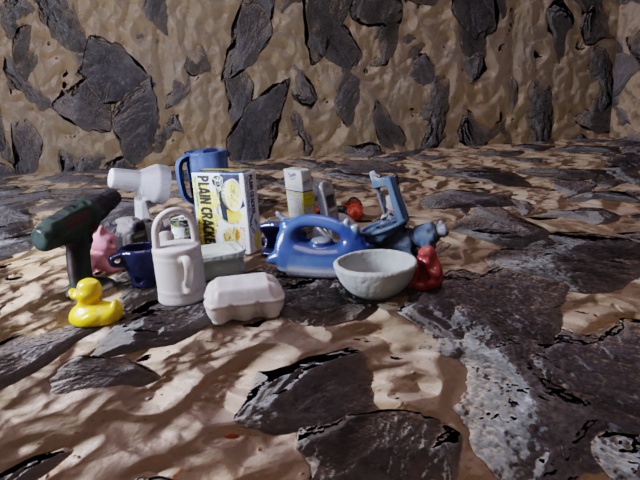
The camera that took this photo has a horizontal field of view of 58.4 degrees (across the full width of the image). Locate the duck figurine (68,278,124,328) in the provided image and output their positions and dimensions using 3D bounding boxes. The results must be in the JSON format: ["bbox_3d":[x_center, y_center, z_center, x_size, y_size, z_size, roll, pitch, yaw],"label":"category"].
[{"bbox_3d":[-0.430,0.115,1.089,0.104,0.086,0.077,-1,16,9],"label":"duck figurine"}]

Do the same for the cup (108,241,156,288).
[{"bbox_3d":[-0.402,0.062,1.259,0.118,0.095,0.091,-17,21,-41],"label":"cup"}]

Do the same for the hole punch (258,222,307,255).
[{"bbox_3d":[-0.096,-0.011,1.464,0.108,0.091,0.101,2,17,20],"label":"hole punch"}]

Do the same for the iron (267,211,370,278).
[{"bbox_3d":[0.012,0.005,1.289,0.257,0.141,0.119,1,16,17],"label":"iron"}]

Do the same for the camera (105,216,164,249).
[{"bbox_3d":[-0.519,-0.019,1.563,0.136,0.101,0.143,6,18,31],"label":"camera"}]

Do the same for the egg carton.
[{"bbox_3d":[-0.143,0.109,1.081,0.150,0.069,0.107,-6,16,-10],"label":"egg carton"}]

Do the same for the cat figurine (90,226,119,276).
[{"bbox_3d":[-0.534,0.025,1.375,0.067,0.118,0.128,4,17,26],"label":"cat figurine"}]

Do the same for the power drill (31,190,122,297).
[{"bbox_3d":[-0.511,0.011,1.252,0.075,0.208,0.230,4,17,25],"label":"power drill"}]

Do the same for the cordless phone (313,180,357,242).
[{"bbox_3d":[0.044,-0.065,1.450,0.093,0.185,0.148,6,18,30],"label":"cordless phone"}]

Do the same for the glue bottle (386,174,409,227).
[{"bbox_3d":[0.203,-0.090,1.530,0.037,0.173,0.077,-13,18,-32],"label":"glue bottle"}]

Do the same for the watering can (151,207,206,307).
[{"bbox_3d":[-0.296,0.027,1.173,0.172,0.194,0.101,9,20,38],"label":"watering can"}]

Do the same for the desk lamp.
[{"bbox_3d":[-0.540,-0.116,1.705,0.204,0.214,0.117,-14,18,-32],"label":"desk lamp"}]

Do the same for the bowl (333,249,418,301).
[{"bbox_3d":[0.111,0.075,1.139,0.167,0.075,0.167,-3,15,1],"label":"bowl"}]

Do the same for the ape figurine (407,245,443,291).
[{"bbox_3d":[0.215,0.055,1.156,0.076,0.092,0.077,-10,17,-21],"label":"ape figurine"}]

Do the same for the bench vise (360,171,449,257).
[{"bbox_3d":[0.183,-0.051,1.308,0.207,0.220,0.121,-3,16,1],"label":"bench vise"}]
